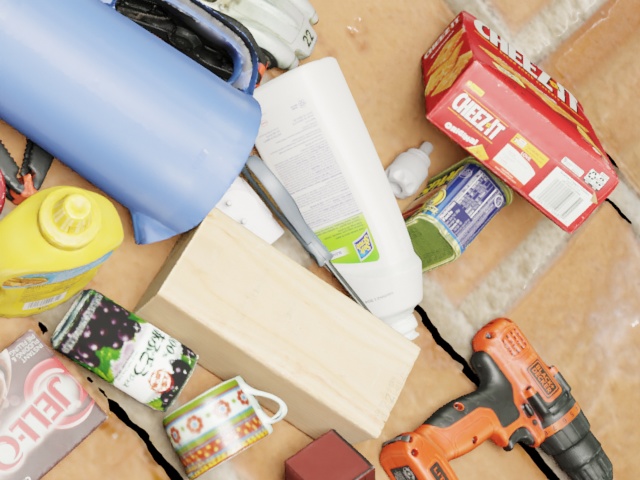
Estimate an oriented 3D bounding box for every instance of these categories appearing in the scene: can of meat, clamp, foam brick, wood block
[{"bbox_3d":[0.111,-0.019,0.956,0.057,0.102,0.083,47,63,-6],"label":"can of meat"},{"bbox_3d":[-0.265,-0.132,0.850,0.164,0.036,0.210,-1,77,-31],"label":"clamp"},{"bbox_3d":[-0.111,-0.186,0.898,0.171,0.120,0.039,25,75,-20],"label":"clamp"},{"bbox_3d":[0.009,0.201,0.847,0.052,0.078,0.051,-30,47,-29],"label":"foam brick"},{"bbox_3d":[-0.036,0.075,0.864,0.206,0.091,0.090,35,63,-11],"label":"wood block"}]

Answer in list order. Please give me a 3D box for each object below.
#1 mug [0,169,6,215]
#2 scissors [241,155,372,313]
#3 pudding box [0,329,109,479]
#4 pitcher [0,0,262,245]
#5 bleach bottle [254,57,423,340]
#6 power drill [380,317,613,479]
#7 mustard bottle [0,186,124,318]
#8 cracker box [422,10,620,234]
[{"bbox_3d":[-0.290,-0.025,0.785,0.117,0.082,0.093,-18,84,-29],"label":"mug"},{"bbox_3d":[-0.006,0.001,0.876,0.016,0.096,0.202,-39,77,-6],"label":"scissors"},{"bbox_3d":[-0.228,0.136,0.786,0.090,0.039,0.113,49,61,-4],"label":"pudding box"},{"bbox_3d":[-0.168,-0.125,0.814,0.242,0.145,0.149,35,35,-25],"label":"pitcher"},{"bbox_3d":[0.018,-0.025,0.926,0.067,0.103,0.251,-28,96,-50],"label":"bleach bottle"},{"bbox_3d":[0.158,0.186,0.940,0.187,0.057,0.184,-35,87,-32],"label":"power drill"},{"bbox_3d":[-0.191,0.006,0.755,0.096,0.192,0.058,-15,81,-28],"label":"mustard bottle"},{"bbox_3d":[0.175,-0.116,0.964,0.164,0.072,0.213,37,22,-11],"label":"cracker box"}]
